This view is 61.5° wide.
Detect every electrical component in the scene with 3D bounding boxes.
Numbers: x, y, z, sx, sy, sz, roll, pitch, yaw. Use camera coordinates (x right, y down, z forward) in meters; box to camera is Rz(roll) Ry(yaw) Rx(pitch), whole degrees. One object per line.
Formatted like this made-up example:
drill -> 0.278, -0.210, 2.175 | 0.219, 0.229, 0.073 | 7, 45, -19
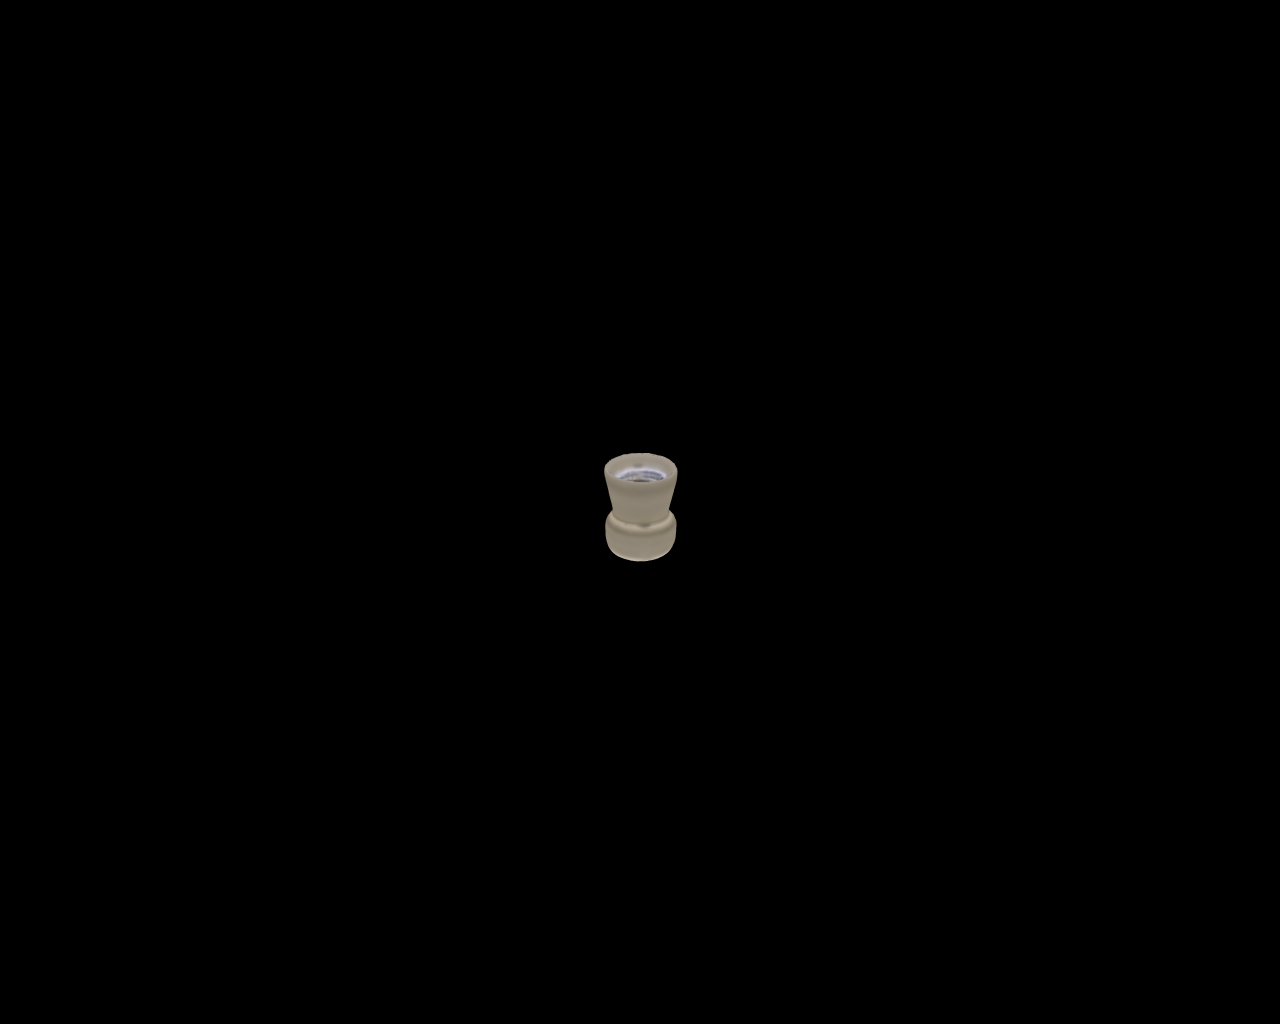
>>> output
electrical component -> 0.001, -0.003, 0.650 | 0.045, 0.055, 0.045 | 0, 27, 0
